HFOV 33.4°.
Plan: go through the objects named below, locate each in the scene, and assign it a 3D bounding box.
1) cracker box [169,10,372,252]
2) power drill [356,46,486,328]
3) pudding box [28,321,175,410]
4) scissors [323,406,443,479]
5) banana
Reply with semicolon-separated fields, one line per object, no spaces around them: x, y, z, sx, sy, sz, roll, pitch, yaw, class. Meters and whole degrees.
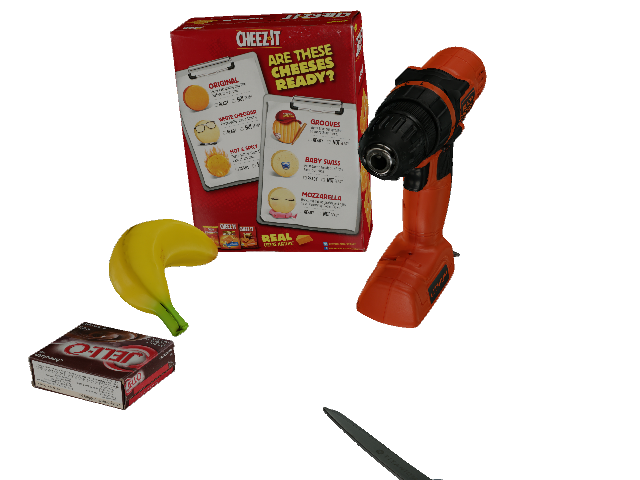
-0.039;-0.097;0.980;0.164;0.214;0.072;0;23;10;cracker box
0.068;-0.032;0.779;0.057;0.188;0.184;18;33;19;power drill
-0.213;0.121;1.046;0.114;0.039;0.089;7;21;24;pudding box
0.082;0.134;0.542;0.096;0.016;0.202;-3;25;-23;scissors
-0.115;0.016;0.773;0.037;0.069;0.197;-38;11;12;banana
